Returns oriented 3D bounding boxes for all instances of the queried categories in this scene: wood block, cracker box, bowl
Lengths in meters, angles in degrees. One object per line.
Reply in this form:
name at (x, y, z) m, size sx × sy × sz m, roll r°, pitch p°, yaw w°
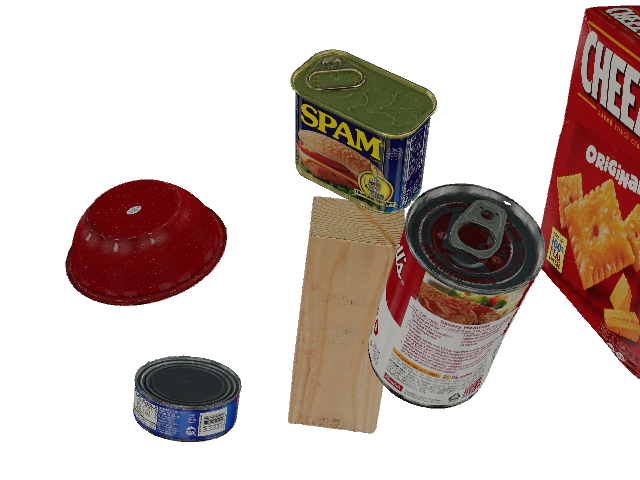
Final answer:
wood block at (0.024, 0.073, 1.035) m, size 0.090 × 0.206 × 0.091 m, roll 7°, pitch 26°, yaw 0°
cracker box at (0.228, -0.035, 0.744) m, size 0.072 × 0.214 × 0.164 m, roll -6°, pitch 33°, yaw -15°
bowl at (-0.175, -0.010, 1.034) m, size 0.162 × 0.055 × 0.162 m, roll -6°, pitch 40°, yaw 5°

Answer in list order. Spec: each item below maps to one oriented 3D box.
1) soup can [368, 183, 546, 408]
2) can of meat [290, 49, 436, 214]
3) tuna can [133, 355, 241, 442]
soup can at (0.066, 0.030, 0.538) m, size 0.068 × 0.068 × 0.102 m, roll 0°, pitch -41°, yaw -11°
can of meat at (0.028, -0.076, 0.766) m, size 0.102 × 0.084 × 0.057 m, roll 29°, pitch 54°, yaw 23°
tuna can at (-0.108, 0.128, 0.863) m, size 0.086 × 0.034 × 0.086 m, roll 7°, pitch 20°, yaw -3°
